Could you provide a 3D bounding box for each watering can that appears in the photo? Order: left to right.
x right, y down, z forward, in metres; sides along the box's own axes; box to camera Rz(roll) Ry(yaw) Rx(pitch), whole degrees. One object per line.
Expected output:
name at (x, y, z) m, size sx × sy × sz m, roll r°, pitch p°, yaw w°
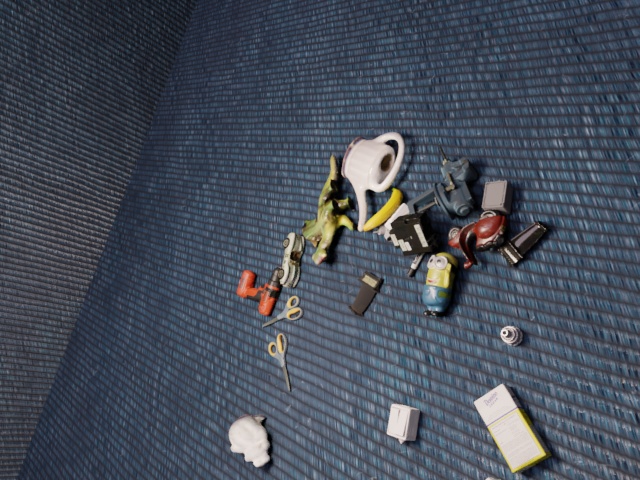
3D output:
watering can at (0.156, -0.214, 1.732) m, size 0.227 × 0.103 × 0.347 m, roll 29°, pitch 92°, yaw 46°

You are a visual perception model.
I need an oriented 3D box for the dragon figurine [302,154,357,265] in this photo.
dragon figurine at (0.006, -0.092, 1.830) m, size 0.239 × 0.121 × 0.420 m, roll -38°, pitch 41°, yaw 35°

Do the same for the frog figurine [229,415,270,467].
frog figurine at (-0.232, 0.665, 1.691) m, size 0.137 × 0.120 × 0.163 m, roll -27°, pitch 42°, yaw 9°
